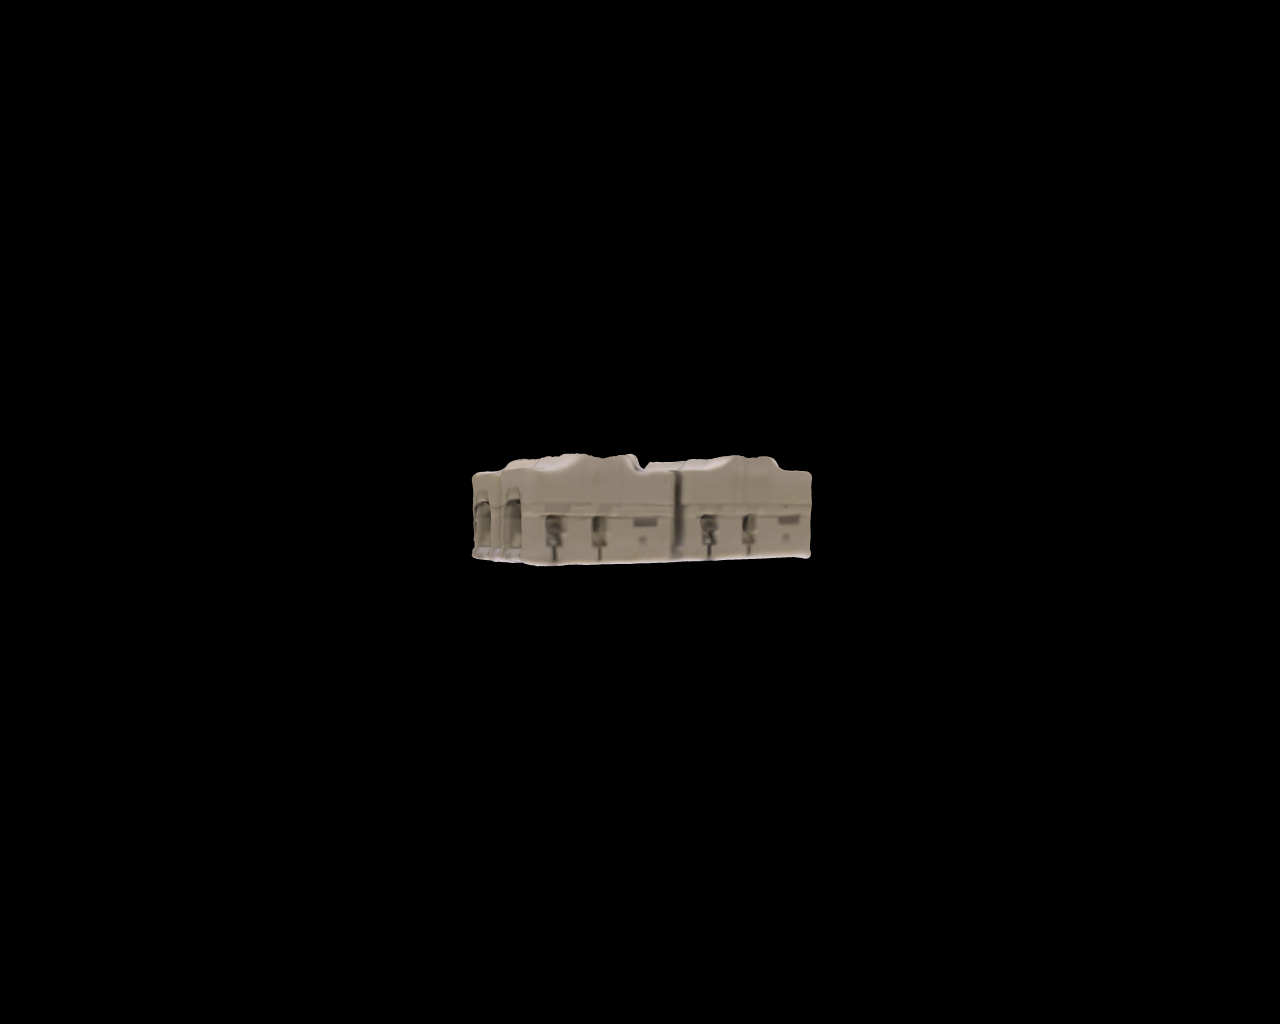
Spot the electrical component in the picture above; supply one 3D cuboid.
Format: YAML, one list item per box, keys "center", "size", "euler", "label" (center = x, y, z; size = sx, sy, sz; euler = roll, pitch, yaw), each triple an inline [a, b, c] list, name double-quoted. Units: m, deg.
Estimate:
- center: [0.001, -0.003, 0.650]
  size: [0.186, 0.060, 0.105]
  euler: [0, 0, -25]
  label: "electrical component"
